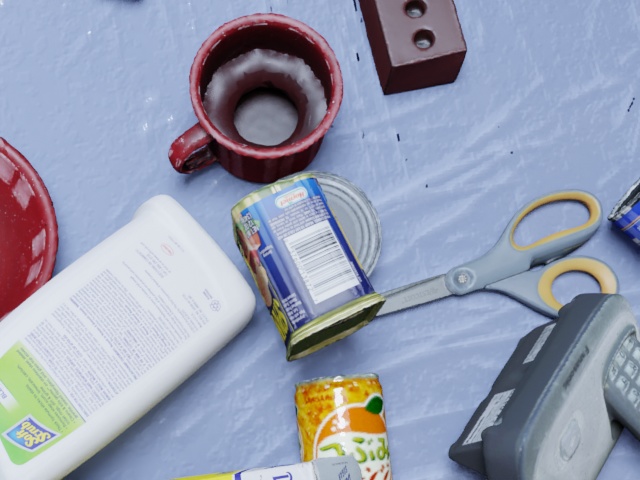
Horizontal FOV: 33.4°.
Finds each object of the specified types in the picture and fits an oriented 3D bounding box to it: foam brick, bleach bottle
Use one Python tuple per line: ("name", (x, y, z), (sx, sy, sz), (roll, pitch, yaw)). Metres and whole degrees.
("foam brick", (0.060, -0.145, 0.714), (0.053, 0.051, 0.078), (-13, 78, -6))
("bleach bottle", (-0.154, 0.077, 0.591), (0.102, 0.068, 0.250), (48, 54, 7))

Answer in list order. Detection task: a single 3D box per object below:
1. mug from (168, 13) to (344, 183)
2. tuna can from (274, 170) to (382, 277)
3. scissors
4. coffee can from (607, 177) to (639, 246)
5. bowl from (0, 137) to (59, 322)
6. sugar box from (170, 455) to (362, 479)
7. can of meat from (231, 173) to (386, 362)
("mug", (-0.044, -0.078, 0.676), (0.117, 0.081, 0.093), (-36, 82, -11))
("tuna can", (-0.004, 0.001, 0.685), (0.086, 0.034, 0.086), (1, 77, -3))
("scissors", (0.108, 0.039, 0.692), (0.201, 0.016, 0.096), (-32, 81, -10))
("coffee can", (0.268, -0.004, 0.668), (0.140, 0.103, 0.102), (42, 78, 6))
("bowl", (-0.243, 0.003, 0.642), (0.162, 0.055, 0.162), (10, 63, -21))
("sugar box", (-0.069, 0.152, 0.587), (0.176, 0.093, 0.048), (-15, 77, 13))
("can of meat", (-0.010, 0.016, 0.610), (0.057, 0.102, 0.084), (-25, 80, -9))
